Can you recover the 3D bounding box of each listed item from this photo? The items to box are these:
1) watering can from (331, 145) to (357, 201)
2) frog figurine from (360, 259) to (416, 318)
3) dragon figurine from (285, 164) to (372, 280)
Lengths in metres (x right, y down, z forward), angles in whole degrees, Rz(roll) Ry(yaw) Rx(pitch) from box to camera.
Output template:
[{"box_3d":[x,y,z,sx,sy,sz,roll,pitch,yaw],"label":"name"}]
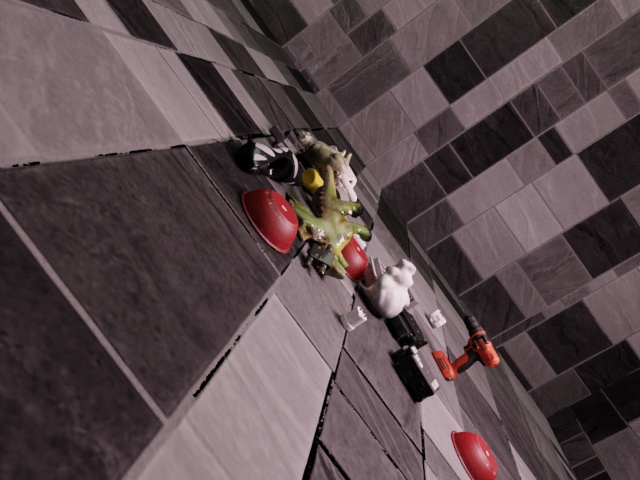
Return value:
[{"box_3d":[0.074,-0.233,1.956,0.226,0.104,0.345,59,2,13],"label":"watering can"},{"box_3d":[0.205,0.137,1.415,0.135,0.158,0.125,47,17,-30],"label":"frog figurine"},{"box_3d":[0.004,-0.067,1.324,0.241,0.121,0.419,22,40,-48],"label":"dragon figurine"}]
